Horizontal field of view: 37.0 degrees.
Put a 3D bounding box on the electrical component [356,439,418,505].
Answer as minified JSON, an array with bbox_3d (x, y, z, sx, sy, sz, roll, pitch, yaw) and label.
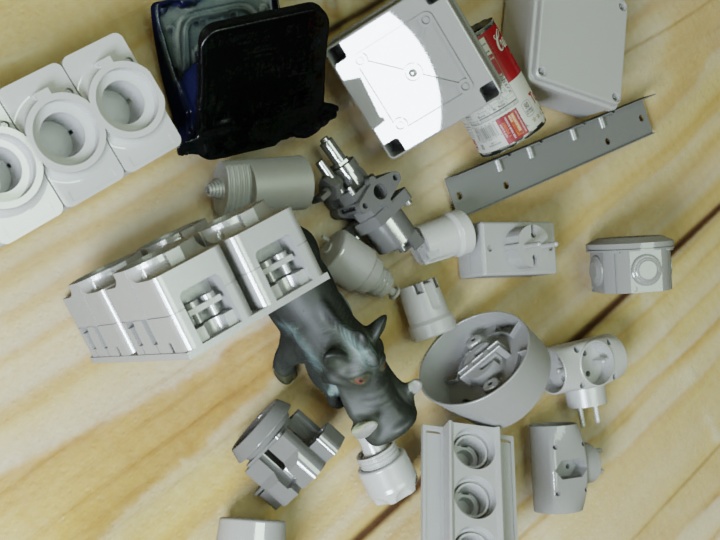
[{"bbox_3d":[0.017,0.155,0.868,0.043,0.043,0.062,-31,100,-29],"label":"electrical component"}]

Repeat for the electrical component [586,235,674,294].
[{"bbox_3d":[0.253,-0.006,1.006,0.080,0.080,0.051,-5,93,-31],"label":"electrical component"}]

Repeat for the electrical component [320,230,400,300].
[{"bbox_3d":[0.000,0.000,0.874,0.078,0.040,0.040,34,69,-24],"label":"electrical component"}]

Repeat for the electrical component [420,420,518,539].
[{"bbox_3d":[0.084,0.192,0.870,0.079,0.063,0.121,9,59,-11],"label":"electrical component"}]

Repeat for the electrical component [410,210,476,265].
[{"bbox_3d":[0.070,-0.027,0.920,0.046,0.040,0.040,-19,95,-26],"label":"electrical component"}]

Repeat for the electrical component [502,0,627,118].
[{"bbox_3d":[0.189,-0.208,0.999,0.109,0.056,0.108,12,79,-30],"label":"electrical component"}]

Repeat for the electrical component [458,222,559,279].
[{"bbox_3d":[0.140,-0.019,0.940,0.083,0.076,0.047,-1,86,-31],"label":"electrical component"}]

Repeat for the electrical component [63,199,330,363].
[{"bbox_3d":[-0.118,0.009,0.717,0.105,0.186,0.060,-31,101,-30],"label":"electrical component"}]

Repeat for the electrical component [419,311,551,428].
[{"bbox_3d":[0.107,0.082,0.900,0.064,0.099,0.099,38,68,-29],"label":"electrical component"}]

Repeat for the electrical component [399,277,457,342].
[{"bbox_3d":[0.056,0.033,0.906,0.040,0.040,0.046,-20,89,-31],"label":"electrical component"}]

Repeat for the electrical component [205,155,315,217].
[{"bbox_3d":[-0.081,-0.065,0.830,0.081,0.043,0.043,-8,89,-31],"label":"electrical component"}]

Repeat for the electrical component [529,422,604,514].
[{"bbox_3d":[0.190,0.176,0.970,0.079,0.043,0.077,-1,86,-32],"label":"electrical component"}]

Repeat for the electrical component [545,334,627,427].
[{"bbox_3d":[0.206,0.103,0.986,0.077,0.044,0.079,-9,90,-32],"label":"electrical component"}]

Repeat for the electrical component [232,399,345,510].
[{"bbox_3d":[-0.059,0.135,0.811,0.057,0.078,0.058,42,22,-4],"label":"electrical component"}]

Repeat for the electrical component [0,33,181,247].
[{"bbox_3d":[-0.212,-0.089,0.743,0.150,0.062,0.089,-36,104,-29],"label":"electrical component"}]

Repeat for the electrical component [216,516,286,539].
[{"bbox_3d":[-0.082,0.209,0.798,0.055,0.055,0.047,11,76,-30],"label":"electrical component"}]

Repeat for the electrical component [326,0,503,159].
[{"bbox_3d":[0.044,-0.165,0.876,0.109,0.056,0.108,-29,104,15],"label":"electrical component"}]
